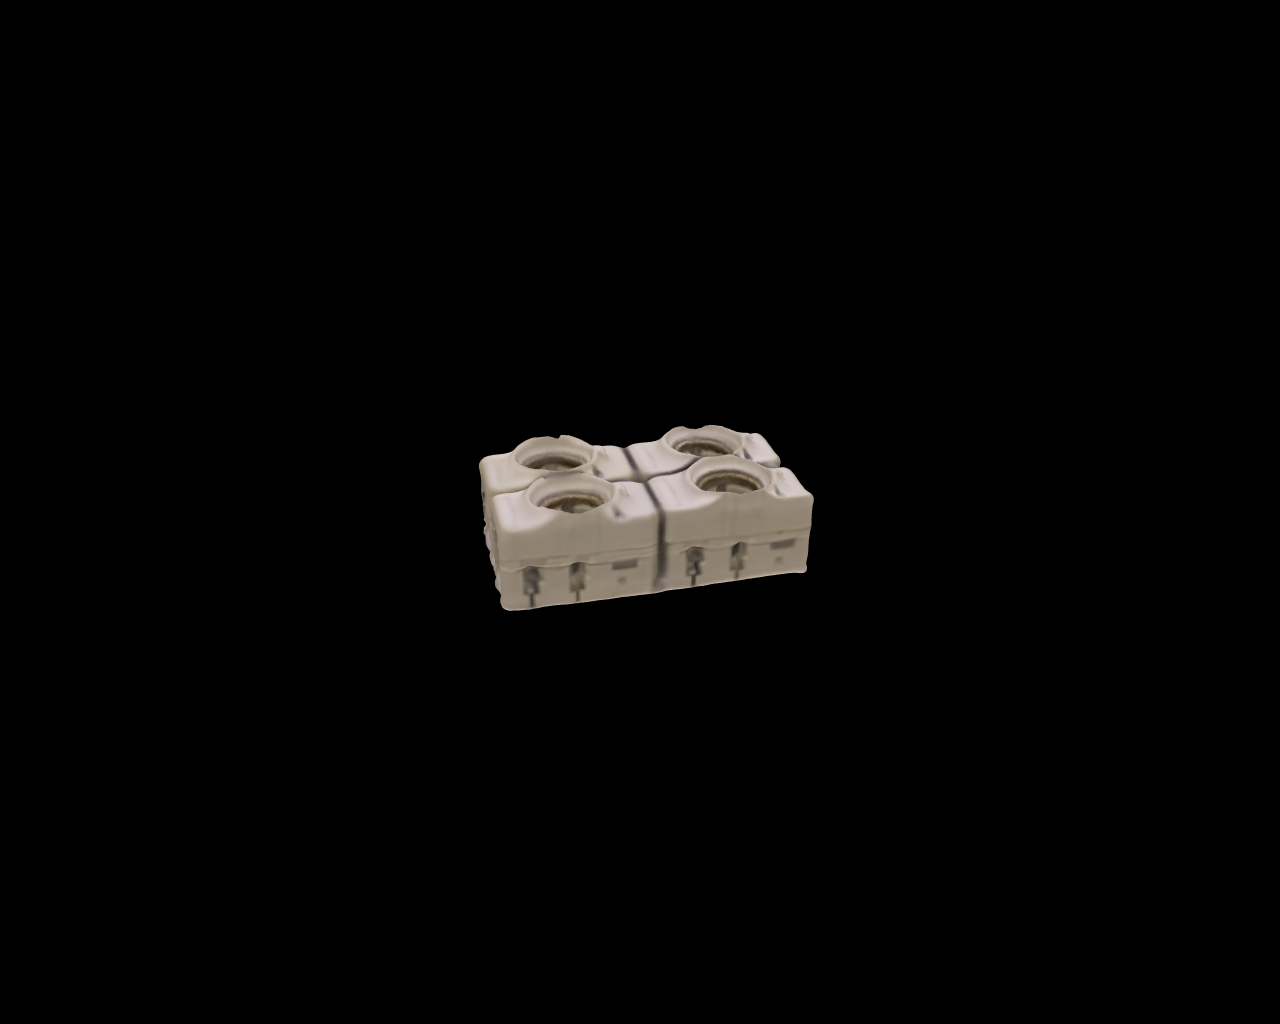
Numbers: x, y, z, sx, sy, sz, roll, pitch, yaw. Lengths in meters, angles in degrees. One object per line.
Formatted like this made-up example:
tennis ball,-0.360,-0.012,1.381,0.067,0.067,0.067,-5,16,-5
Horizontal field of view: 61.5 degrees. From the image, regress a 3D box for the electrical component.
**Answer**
electrical component,0.001,-0.003,0.650,0.186,0.060,0.105,-6,28,-12
